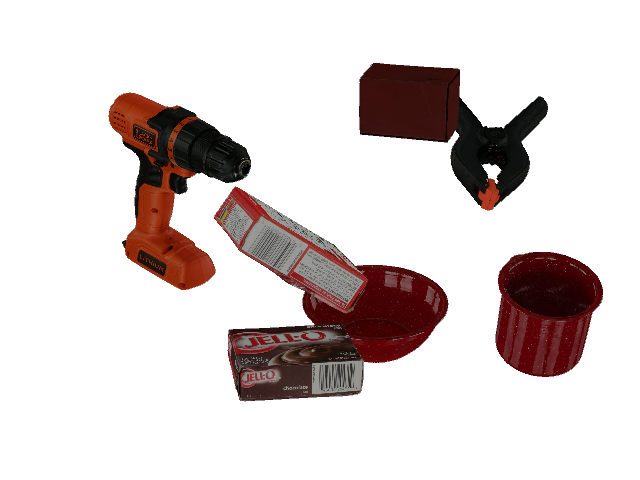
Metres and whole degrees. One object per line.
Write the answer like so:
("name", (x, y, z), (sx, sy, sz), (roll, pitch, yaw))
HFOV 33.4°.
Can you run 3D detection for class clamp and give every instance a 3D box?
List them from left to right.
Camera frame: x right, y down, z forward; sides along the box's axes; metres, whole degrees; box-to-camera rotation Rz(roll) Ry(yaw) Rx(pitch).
("clamp", (0.164, -0.103, 1.091), (0.120, 0.039, 0.171), (11, 44, 11))

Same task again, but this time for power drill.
("power drill", (-0.145, -0.046, 1.107), (0.185, 0.188, 0.057), (28, 37, 33))

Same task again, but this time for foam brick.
("foam brick", (0.075, -0.118, 0.906), (0.078, 0.051, 0.053), (7, 25, 17))

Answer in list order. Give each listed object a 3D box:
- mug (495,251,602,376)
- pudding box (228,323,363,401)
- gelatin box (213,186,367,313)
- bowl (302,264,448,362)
("mug", (0.201, 0.063, 0.987), (0.093, 0.081, 0.117), (-12, 41, -15))
("pudding box", (-0.025, 0.109, 0.970), (0.113, 0.039, 0.090), (0, 17, -11))
("gelatin box", (-0.020, 0.006, 0.692), (0.089, 0.030, 0.073), (32, 5, -24))
("bowl", (0.061, 0.089, 1.192), (0.162, 0.055, 0.162), (-1, 28, 0))
